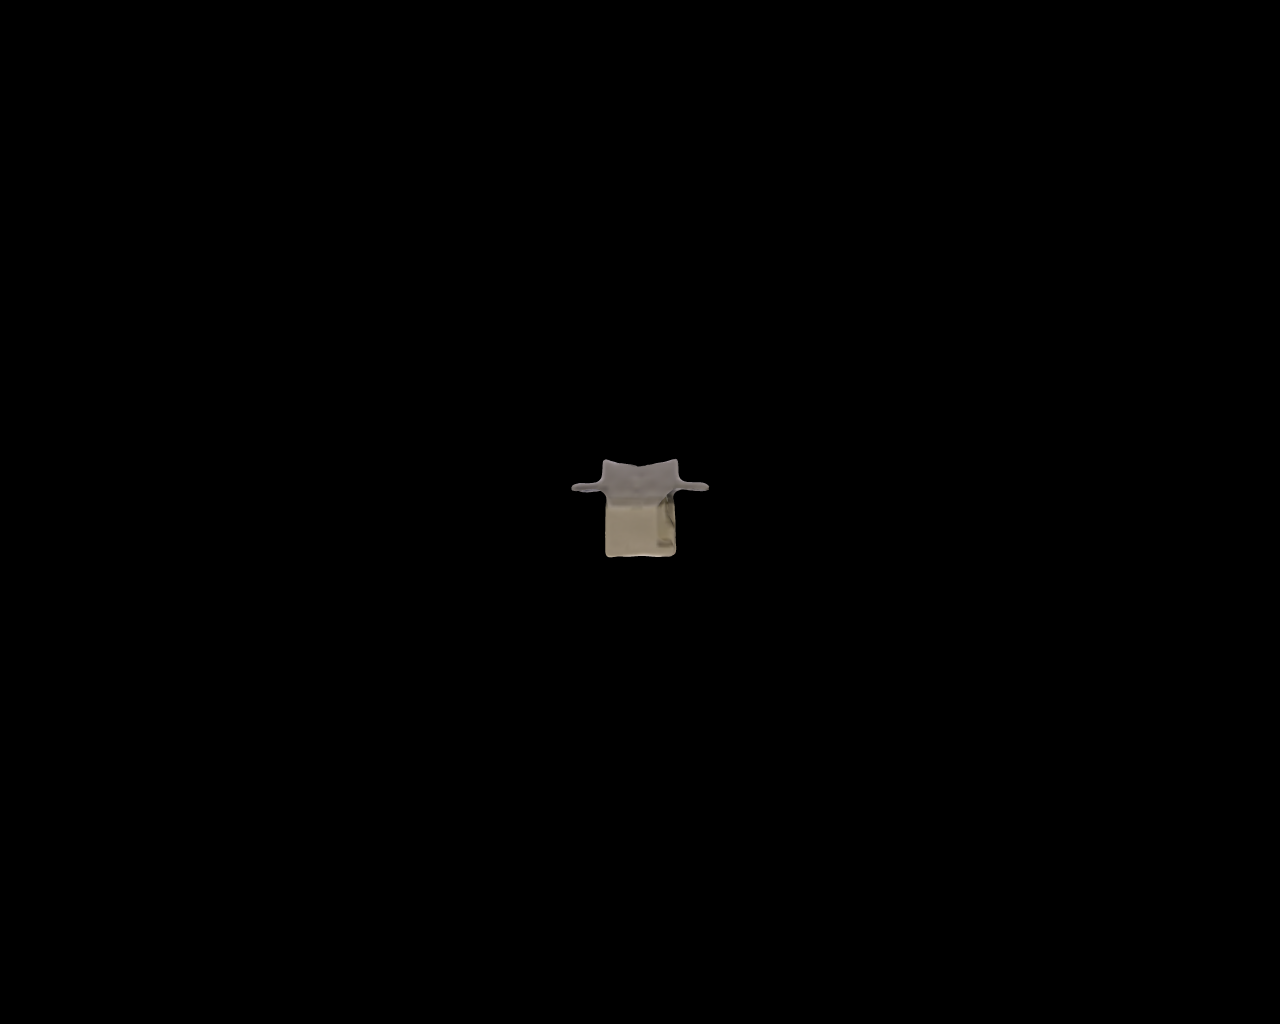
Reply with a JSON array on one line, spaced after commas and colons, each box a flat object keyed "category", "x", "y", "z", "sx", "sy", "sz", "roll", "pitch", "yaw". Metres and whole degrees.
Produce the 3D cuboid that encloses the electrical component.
[{"category": "electrical component", "x": 0.001, "y": -0.003, "z": 0.650, "sx": 0.081, "sy": 0.063, "sz": 0.042, "roll": 0, "pitch": 0, "yaw": 4}]
